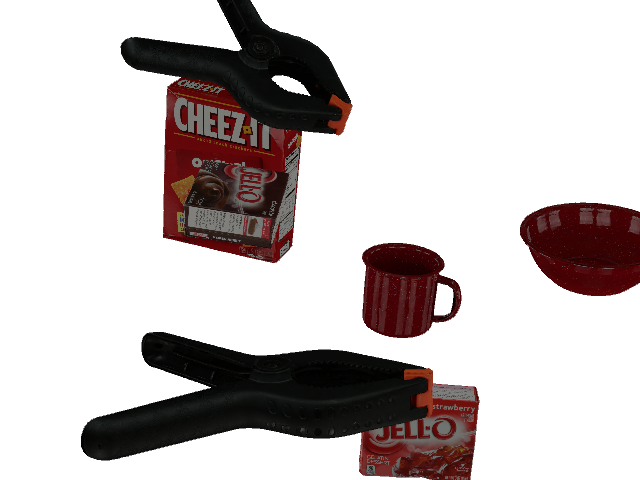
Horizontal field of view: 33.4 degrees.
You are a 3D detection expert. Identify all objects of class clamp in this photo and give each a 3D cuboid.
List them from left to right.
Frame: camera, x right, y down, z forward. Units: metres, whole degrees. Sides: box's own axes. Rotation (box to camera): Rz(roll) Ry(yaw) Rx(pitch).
[{"bbox_3d":[-0.048,-0.142,0.796,0.171,0.120,0.039,27,-25,0],"label":"clamp"},{"bbox_3d":[-0.036,0.092,0.681,0.210,0.036,0.164,-2,16,-3],"label":"clamp"}]

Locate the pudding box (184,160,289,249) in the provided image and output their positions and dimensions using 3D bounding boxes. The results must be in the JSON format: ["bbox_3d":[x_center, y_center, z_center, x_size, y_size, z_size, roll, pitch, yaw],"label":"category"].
[{"bbox_3d":[-0.082,-0.037,1.056,0.090,0.039,0.113,8,29,1],"label":"pudding box"}]

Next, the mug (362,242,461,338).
[{"bbox_3d":[0.102,0.060,1.211,0.117,0.081,0.093,10,24,15],"label":"mug"}]

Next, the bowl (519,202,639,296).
[{"bbox_3d":[0.297,0.015,1.163,0.162,0.055,0.162,-1,27,0],"label":"bowl"}]

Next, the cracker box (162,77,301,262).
[{"bbox_3d":[-0.114,-0.090,1.362,0.164,0.214,0.072,14,29,15],"label":"cracker box"}]

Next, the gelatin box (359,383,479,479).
[{"bbox_3d":[0.077,0.150,0.839,0.089,0.073,0.030,4,20,2],"label":"gelatin box"}]
